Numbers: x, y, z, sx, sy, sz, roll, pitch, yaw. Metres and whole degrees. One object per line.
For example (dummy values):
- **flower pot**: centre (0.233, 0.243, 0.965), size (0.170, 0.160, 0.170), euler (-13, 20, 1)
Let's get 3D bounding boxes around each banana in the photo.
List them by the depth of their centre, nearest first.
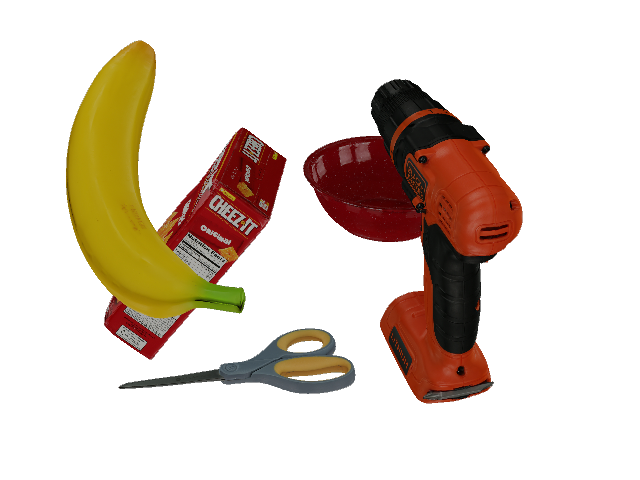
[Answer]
- **banana**: centre (-0.099, -0.029, 0.559), size (0.069, 0.198, 0.037), euler (-12, -36, -17)

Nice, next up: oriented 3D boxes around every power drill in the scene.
- **power drill**: centre (0.075, 0.001, 0.727), size (0.057, 0.188, 0.184), euler (-10, 35, -11)

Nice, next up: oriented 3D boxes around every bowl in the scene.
- **bowl**: centre (0.063, -0.044, 1.019), size (0.162, 0.055, 0.162), euler (2, 29, -1)

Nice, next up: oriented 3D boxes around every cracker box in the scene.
- **cracker box**: centre (-0.133, -0.001, 1.133), size (0.072, 0.214, 0.164), euler (36, 23, -13)

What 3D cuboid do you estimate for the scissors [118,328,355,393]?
- **scissors**: centre (-0.069, 0.107, 0.946), size (0.202, 0.016, 0.096), euler (1, 27, 4)
